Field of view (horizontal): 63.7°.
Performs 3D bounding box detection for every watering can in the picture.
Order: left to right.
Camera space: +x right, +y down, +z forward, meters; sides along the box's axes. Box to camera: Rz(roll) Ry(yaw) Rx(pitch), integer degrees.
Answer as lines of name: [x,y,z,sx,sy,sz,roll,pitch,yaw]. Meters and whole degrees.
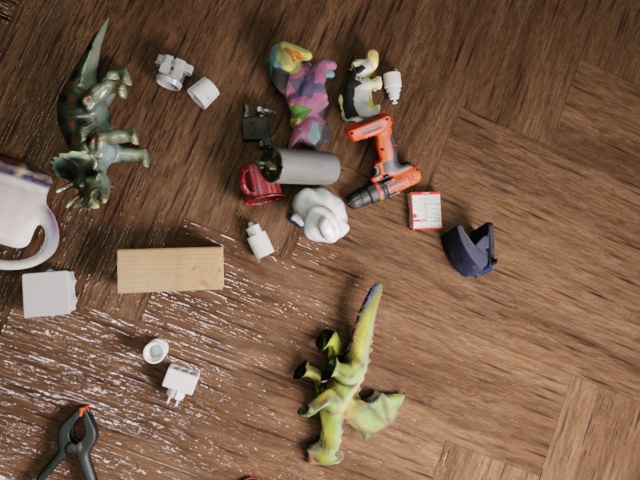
watering can: [-0.689,-0.073,1.030,0.347,0.103,0.226,19,83,-8]

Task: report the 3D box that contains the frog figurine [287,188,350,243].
frog figurine: [0.003,-0.056,1.104,0.123,0.159,0.137,-43,94,-9]

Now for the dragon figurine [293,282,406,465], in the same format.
dragon figurine: [0.087,0.319,1.140,0.240,0.123,0.412,41,84,-22]
